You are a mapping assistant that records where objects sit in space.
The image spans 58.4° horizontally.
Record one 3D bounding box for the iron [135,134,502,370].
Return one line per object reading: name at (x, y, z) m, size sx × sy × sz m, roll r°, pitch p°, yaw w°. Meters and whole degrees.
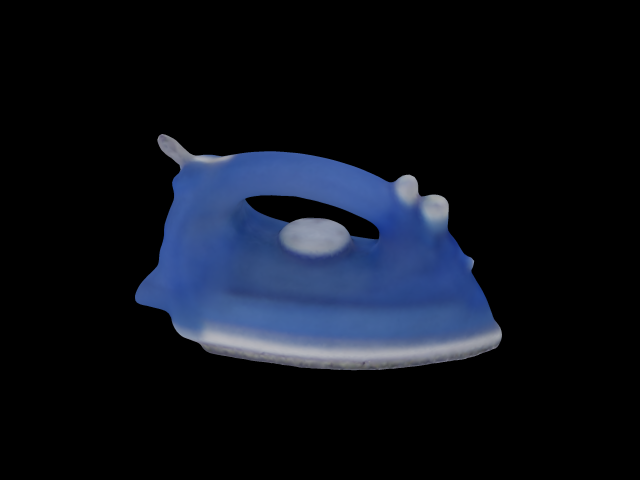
iron at (0.004, 0.001, 0.400) m, size 0.258 × 0.141 × 0.119 m, roll 6°, pitch 32°, yaw 9°
